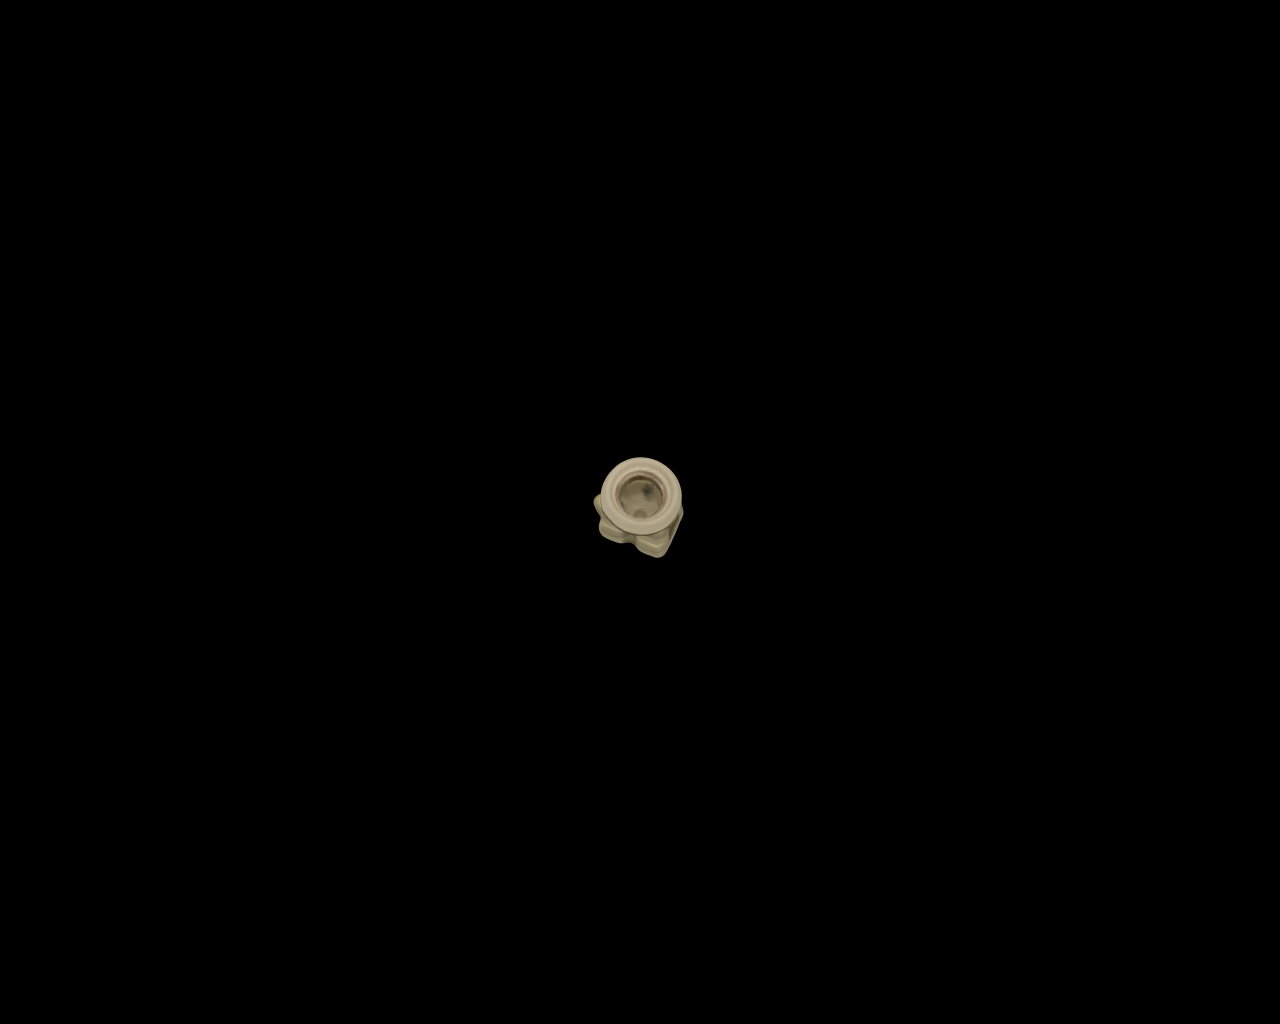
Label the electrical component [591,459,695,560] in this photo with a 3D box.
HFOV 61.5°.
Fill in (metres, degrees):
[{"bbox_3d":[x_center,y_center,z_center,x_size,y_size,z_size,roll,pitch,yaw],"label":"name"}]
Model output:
[{"bbox_3d":[0.001,-0.003,0.650,0.066,0.048,0.055,21,-18,7],"label":"electrical component"}]
